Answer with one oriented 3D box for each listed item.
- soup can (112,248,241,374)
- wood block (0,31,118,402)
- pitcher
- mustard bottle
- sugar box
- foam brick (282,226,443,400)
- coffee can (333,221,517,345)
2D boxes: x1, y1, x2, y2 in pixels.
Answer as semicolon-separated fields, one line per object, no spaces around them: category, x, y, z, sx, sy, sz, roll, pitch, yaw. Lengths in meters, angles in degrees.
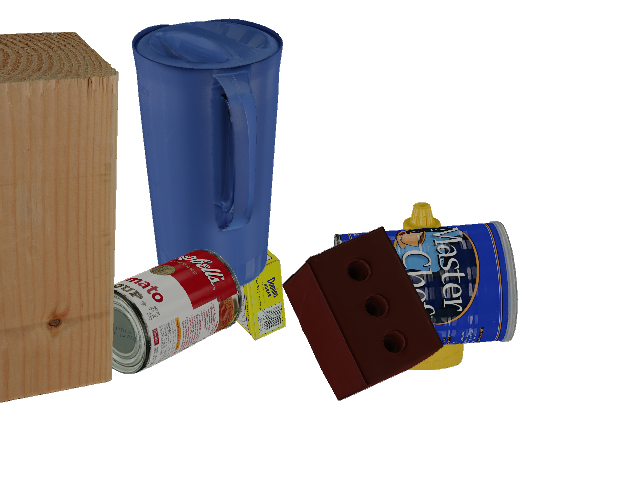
soup can;-0.119;0.053;0.816;0.069;0.068;0.102;0;17;40
wood block;-0.181;-0.014;0.654;0.090;0.206;0.090;-8;30;-28
pitcher;-0.099;-0.072;0.990;0.145;0.243;0.149;12;32;18
mustard bottle;0.112;0.049;1.182;0.096;0.192;0.058;1;25;6
sugar box;-0.102;0.020;1.137;0.048;0.093;0.176;-22;42;-24
foam brick;0.023;0.043;0.602;0.052;0.078;0.051;-23;-9;-25
coffee can;0.086;0.040;0.902;0.140;0.103;0.103;-4;0;-2
